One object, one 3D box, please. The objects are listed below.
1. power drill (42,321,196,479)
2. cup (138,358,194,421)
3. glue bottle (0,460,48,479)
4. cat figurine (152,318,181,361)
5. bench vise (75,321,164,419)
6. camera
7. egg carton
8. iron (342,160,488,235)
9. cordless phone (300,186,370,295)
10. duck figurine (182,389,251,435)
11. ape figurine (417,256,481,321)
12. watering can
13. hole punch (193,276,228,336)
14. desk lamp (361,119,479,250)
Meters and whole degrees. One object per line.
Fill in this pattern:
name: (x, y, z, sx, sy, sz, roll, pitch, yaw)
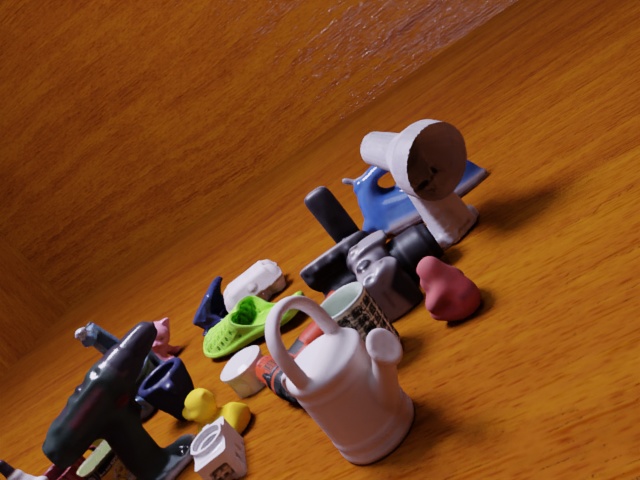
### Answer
power drill: (-0.282, 0.269, 0.868, 0.230, 0.209, 0.075, -45, 18, -25)
cup: (-0.251, 0.271, 1.004, 0.092, 0.095, 0.117, -44, 17, -21)
glue bottle: (-0.433, 0.400, 0.885, 0.078, 0.173, 0.037, -33, 17, 12)
cat figurine: (-0.392, 0.240, 1.344, 0.127, 0.118, 0.067, -30, 18, 22)
bench vise: (-0.419, 0.250, 1.188, 0.121, 0.220, 0.207, -41, 17, -13)
camera: (0.118, 0.032, 0.884, 0.137, 0.101, 0.143, -35, 16, 8)
egg carton: (-0.148, 0.109, 1.286, 0.150, 0.069, 0.107, -38, 16, -5)
iron: (0.174, -0.118, 1.108, 0.258, 0.141, 0.118, -31, 17, 21)
cordless phone: (0.010, 0.004, 1.036, 0.147, 0.185, 0.094, -36, 16, 5)
duck figurine: (-0.163, 0.260, 0.865, 0.104, 0.086, 0.077, -27, 19, 31)
ape figurine: (0.159, 0.058, 0.741, 0.078, 0.092, 0.076, -43, 17, -21)
watering can: (0.018, 0.139, 0.626, 0.172, 0.194, 0.101, -31, 17, 20)
hole punch: (-0.255, 0.154, 1.345, 0.101, 0.091, 0.108, -31, 17, 18)
desk lamp: (0.162, -0.090, 0.927, 0.118, 0.214, 0.202, -42, 17, -16)
